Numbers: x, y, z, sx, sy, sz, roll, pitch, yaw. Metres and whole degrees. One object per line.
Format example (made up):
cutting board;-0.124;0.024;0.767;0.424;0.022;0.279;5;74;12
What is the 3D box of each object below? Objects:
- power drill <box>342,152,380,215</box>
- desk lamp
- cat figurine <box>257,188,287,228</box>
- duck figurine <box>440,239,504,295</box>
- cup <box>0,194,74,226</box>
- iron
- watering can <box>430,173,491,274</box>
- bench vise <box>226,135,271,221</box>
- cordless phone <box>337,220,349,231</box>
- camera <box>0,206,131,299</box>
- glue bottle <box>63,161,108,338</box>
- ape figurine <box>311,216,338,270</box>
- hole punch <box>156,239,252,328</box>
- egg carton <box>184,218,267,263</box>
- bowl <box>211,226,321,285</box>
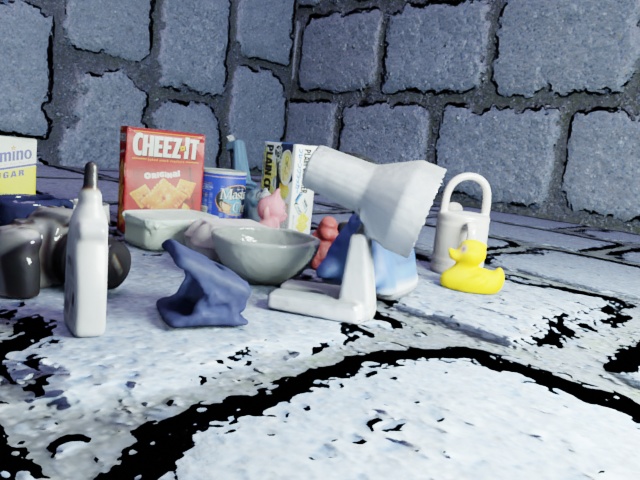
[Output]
power drill;0.085;-0.089;1.279;0.076;0.208;0.229;1;10;-26
desk lamp;0.047;-0.007;0.732;0.203;0.213;0.118;8;9;11
cat figurine;-0.105;-0.051;1.205;0.067;0.118;0.128;7;9;4
duck figurine;0.260;0.042;0.967;0.104;0.086;0.078;8;9;13
cup;-0.431;-0.019;0.867;0.091;0.095;0.118;12;11;35
iron;0.100;0.007;0.903;0.118;0.141;0.259;11;10;28
watering can;0.269;-0.033;1.100;0.101;0.194;0.172;2;10;-23
bench vise;-0.183;-0.141;1.394;0.206;0.220;0.122;11;10;27
cordless phone;0.107;-0.045;1.096;0.147;0.185;0.094;5;9;-6
camera;-0.319;0.014;0.714;0.136;0.101;0.143;9;10;19
glue bottle;-0.237;0.007;0.585;0.037;0.173;0.077;0;11;-32
ape figurine;0.009;0.004;1.024;0.078;0.092;0.076;5;9;-8
hole punch;-0.133;0.047;0.664;0.101;0.091;0.108;2;10;-26
egg carton;-0.156;0.002;0.999;0.151;0.069;0.107;1;10;-28
bowl;-0.084;0.027;0.873;0.167;0.075;0.167;6;9;-1
